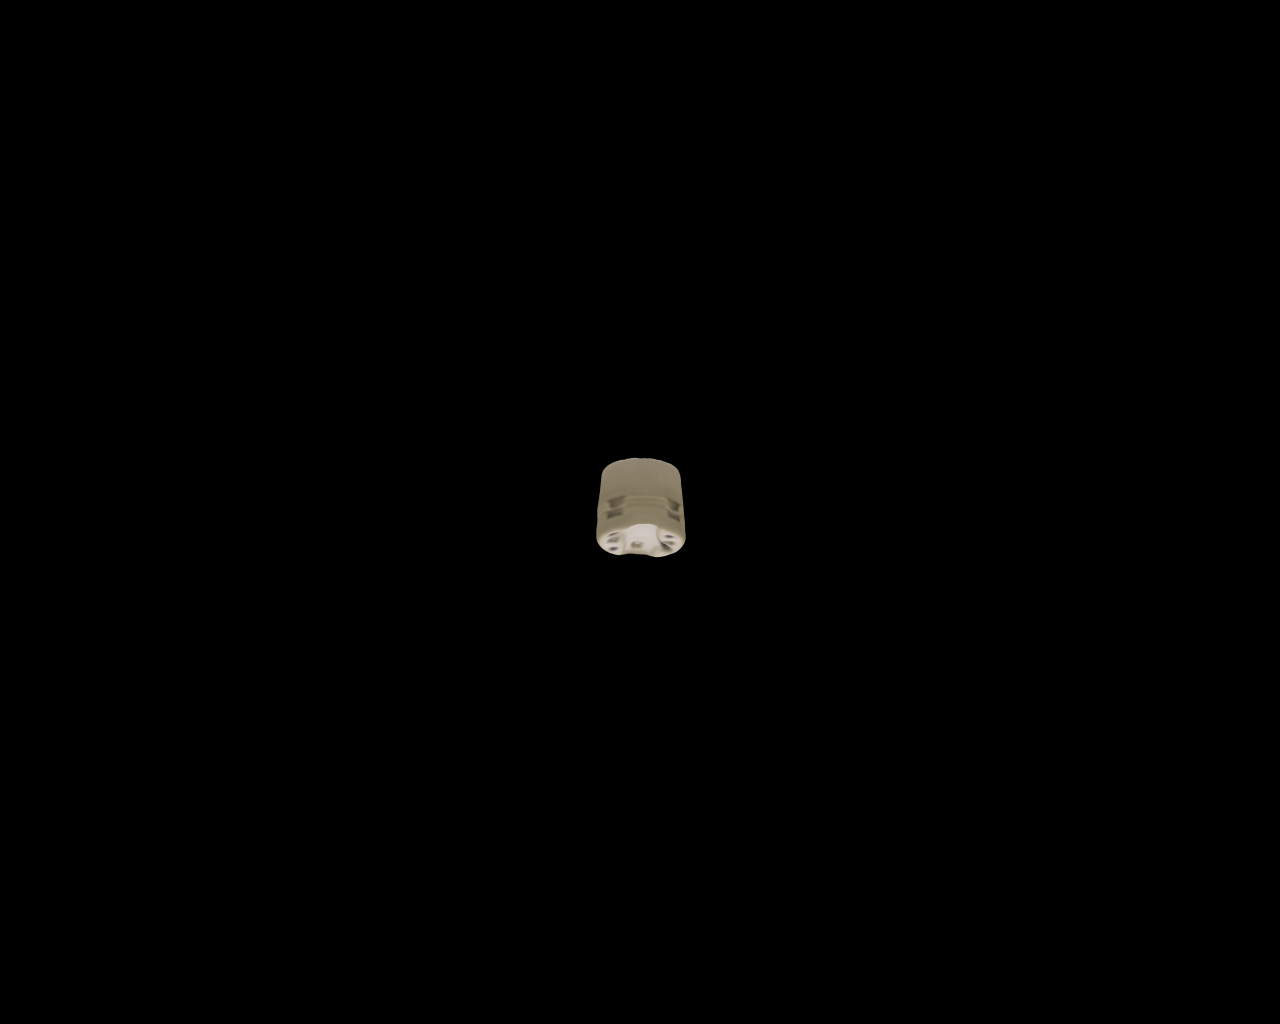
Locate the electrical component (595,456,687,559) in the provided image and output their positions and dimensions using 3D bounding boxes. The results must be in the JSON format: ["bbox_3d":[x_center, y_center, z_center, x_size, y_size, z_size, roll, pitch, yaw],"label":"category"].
[{"bbox_3d":[0.001,-0.003,0.650,0.055,0.047,0.055,0,-22,0],"label":"electrical component"}]
